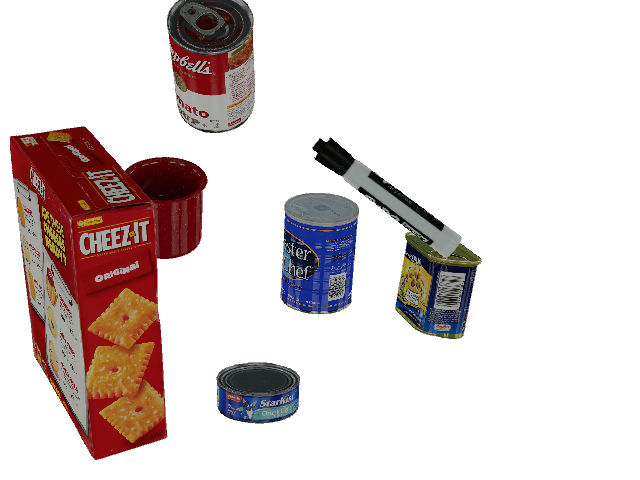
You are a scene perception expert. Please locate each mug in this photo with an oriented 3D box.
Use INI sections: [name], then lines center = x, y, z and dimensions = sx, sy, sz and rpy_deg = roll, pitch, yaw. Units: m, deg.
[mug]
center = -0.178, -0.028, 1.166
dimensions = 0.093, 0.081, 0.117
rpy_deg = 25, 40, 26

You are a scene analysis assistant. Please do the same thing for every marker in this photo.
[marker]
center = 0.045, -0.031, 0.739
dimensions = 0.121, 0.020, 0.020
rpy_deg = 37, -4, -5

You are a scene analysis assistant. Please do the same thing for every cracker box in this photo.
[cracker box]
center = -0.183, 0.037, 0.848
dimensions = 0.072, 0.214, 0.164
rpy_deg = -13, 32, -26

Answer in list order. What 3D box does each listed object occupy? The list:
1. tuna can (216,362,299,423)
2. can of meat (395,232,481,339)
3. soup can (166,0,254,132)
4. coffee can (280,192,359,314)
[tuna can]
center = -0.064, 0.156, 1.095
dimensions = 0.086, 0.034, 0.086
rpy_deg = 2, 14, -1
[can of meat]
center = 0.119, 0.046, 1.101
dimensions = 0.057, 0.084, 0.102
rpy_deg = 5, 14, -17
[soup can]
center = -0.088, -0.145, 0.875
dimensions = 0.068, 0.068, 0.102
rpy_deg = 0, -32, -3
[coffee can]
center = -0.002, 0.017, 1.485
dimensions = 0.103, 0.140, 0.103
rpy_deg = 3, 25, -2
